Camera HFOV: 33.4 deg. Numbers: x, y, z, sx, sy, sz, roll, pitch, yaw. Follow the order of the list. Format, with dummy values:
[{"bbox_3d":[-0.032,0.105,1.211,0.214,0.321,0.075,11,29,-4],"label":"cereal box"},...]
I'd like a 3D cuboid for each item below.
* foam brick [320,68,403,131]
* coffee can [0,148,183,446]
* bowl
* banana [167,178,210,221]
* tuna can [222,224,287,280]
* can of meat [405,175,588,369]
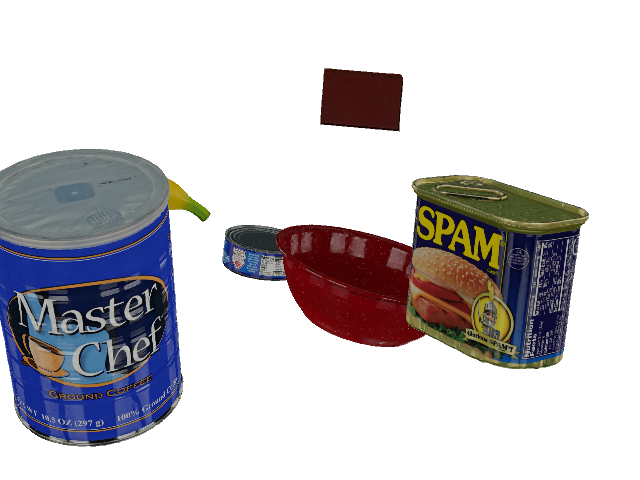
[{"bbox_3d":[0.039,-0.136,1.028,0.078,0.051,0.053,5,13,2],"label":"foam brick"},{"bbox_3d":[-0.134,0.032,0.616,0.103,0.140,0.103,0,31,0],"label":"coffee can"},{"bbox_3d":[0.036,0.041,0.854,0.162,0.055,0.162,14,16,-4],"label":"bowl"},{"bbox_3d":[-0.197,-0.024,0.966,0.198,0.069,0.037,-14,17,28],"label":"banana"},{"bbox_3d":[-0.060,0.013,1.120,0.086,0.034,0.086,8,17,-3],"label":"tuna can"},{"bbox_3d":[0.093,0.016,0.592,0.057,0.084,0.102,-8,20,-33],"label":"can of meat"}]
